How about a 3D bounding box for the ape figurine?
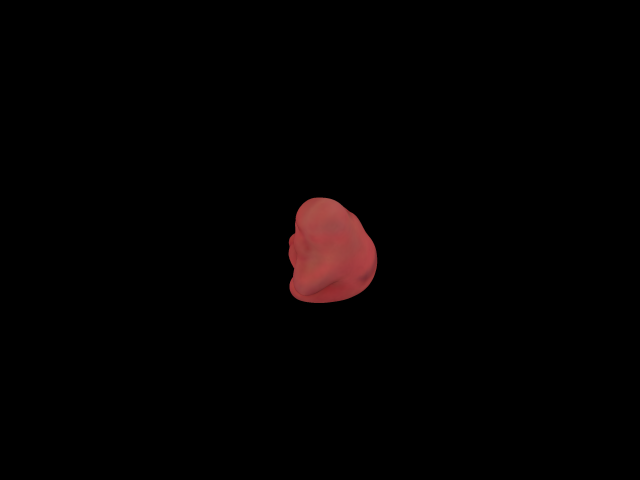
[{"bbox_3d":[0.004,0.001,0.400,0.076,0.092,0.078,25,63,14],"label":"ape figurine"}]
